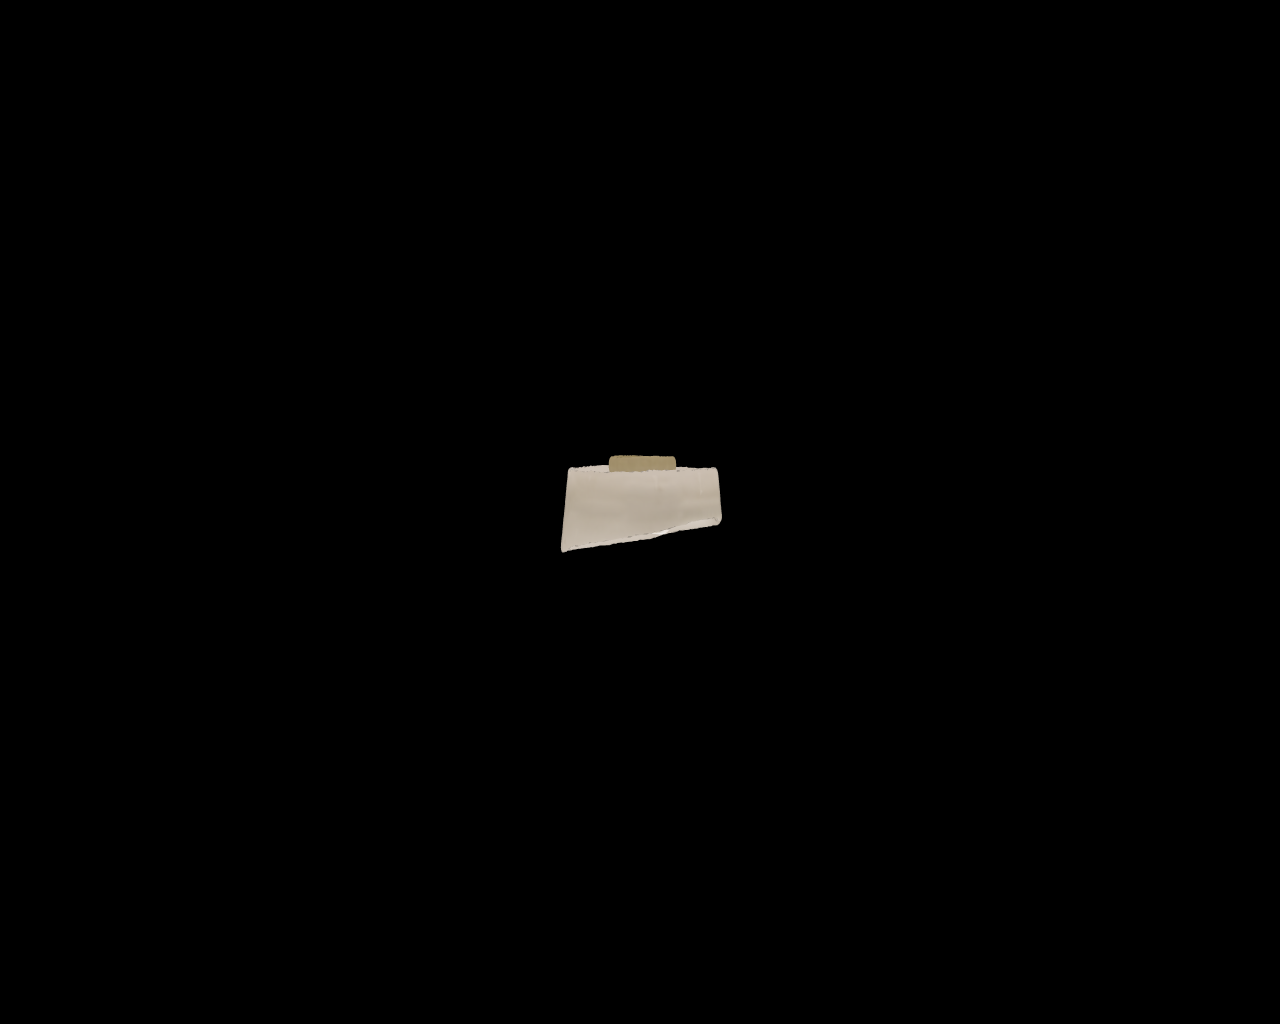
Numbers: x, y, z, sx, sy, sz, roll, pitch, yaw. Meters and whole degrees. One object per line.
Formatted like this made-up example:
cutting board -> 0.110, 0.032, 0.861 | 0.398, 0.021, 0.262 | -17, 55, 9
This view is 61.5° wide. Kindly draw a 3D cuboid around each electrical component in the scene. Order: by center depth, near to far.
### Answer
electrical component -> 0.001, -0.003, 0.650 | 0.099, 0.064, 0.099 | 0, 5, 0
